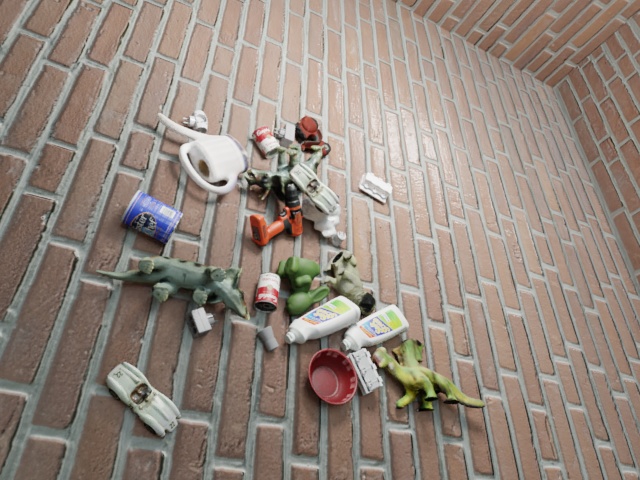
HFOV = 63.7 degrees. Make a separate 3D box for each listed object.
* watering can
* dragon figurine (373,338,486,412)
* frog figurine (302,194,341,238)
[{"bbox_3d":[-0.372,-0.300,1.697,0.227,0.102,0.350,-24,74,-43],"label":"watering can"},{"bbox_3d":[0.336,0.419,1.647,0.409,0.120,0.249,14,44,-28],"label":"dragon figurine"},{"bbox_3d":[0.005,-0.090,1.789,0.137,0.120,0.163,-2,64,4],"label":"frog figurine"}]
